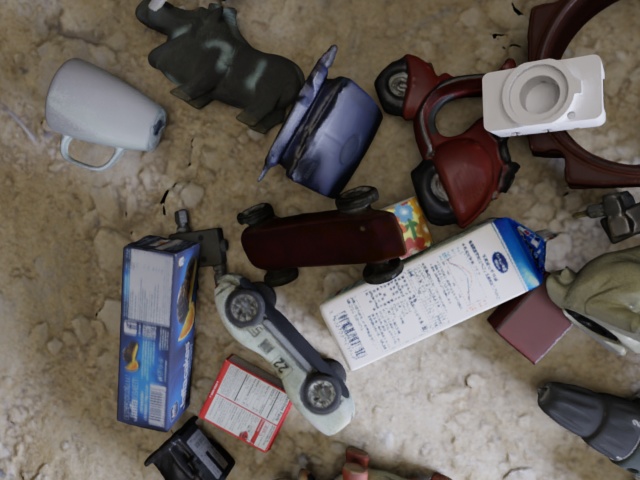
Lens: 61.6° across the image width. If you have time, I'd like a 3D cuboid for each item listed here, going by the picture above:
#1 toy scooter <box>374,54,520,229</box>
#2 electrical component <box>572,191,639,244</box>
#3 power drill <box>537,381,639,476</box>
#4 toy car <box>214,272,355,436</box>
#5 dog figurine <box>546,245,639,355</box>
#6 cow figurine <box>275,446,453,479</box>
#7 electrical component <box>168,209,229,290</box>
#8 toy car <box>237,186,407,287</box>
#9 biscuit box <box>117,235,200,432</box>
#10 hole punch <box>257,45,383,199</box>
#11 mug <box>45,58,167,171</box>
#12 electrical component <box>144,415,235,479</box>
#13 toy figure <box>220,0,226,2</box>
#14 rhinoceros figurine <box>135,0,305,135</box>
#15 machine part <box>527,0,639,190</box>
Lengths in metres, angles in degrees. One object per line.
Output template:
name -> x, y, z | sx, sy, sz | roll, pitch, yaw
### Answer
toy scooter -> 0.144, -0.109, 0.533 | 0.135, 0.075, 0.184 | -20, 86, 6
electrical component -> 0.289, -0.027, 0.502 | 0.078, 0.102, 0.045 | -36, 74, 40
power drill -> 0.359, 0.143, 0.513 | 0.232, 0.086, 0.207 | 34, 93, 3
toy car -> -0.038, 0.114, 0.567 | 0.056, 0.073, 0.202 | -43, 87, 7
dog figurine -> 0.315, 0.016, 0.456 | 0.172, 0.121, 0.190 | 33, 86, 10
cow figurine -> 0.037, 0.294, 0.566 | 0.195, 0.085, 0.127 | 13, 89, 6
electrical component -> -0.134, 0.010, 0.601 | 0.063, 0.021, 0.094 | -9, 91, 8
toy car -> -0.001, -0.002, 0.526 | 0.202, 0.053, 0.089 | -8, 109, 42
biscuit box -> -0.173, 0.100, 0.578 | 0.059, 0.063, 0.202 | 9, 104, 9
hole punch -> 0.005, -0.103, 0.534 | 0.092, 0.116, 0.142 | 32, 97, -4
mug -> -0.228, -0.126, 0.577 | 0.107, 0.081, 0.109 | 19, 89, -2
electrical component -> -0.128, 0.261, 0.587 | 0.048, 0.075, 0.119 | -43, 83, 9
toy figure -> -0.053, -0.321, 0.544 | 0.089, 0.082, 0.180 | 41, 93, -7
rhinoceros figurine -> -0.109, -0.188, 0.561 | 0.190, 0.073, 0.112 | 30, 98, 5
machine part -> 0.290, -0.146, 0.470 | 0.202, 0.087, 0.200 | 1, 94, 29
